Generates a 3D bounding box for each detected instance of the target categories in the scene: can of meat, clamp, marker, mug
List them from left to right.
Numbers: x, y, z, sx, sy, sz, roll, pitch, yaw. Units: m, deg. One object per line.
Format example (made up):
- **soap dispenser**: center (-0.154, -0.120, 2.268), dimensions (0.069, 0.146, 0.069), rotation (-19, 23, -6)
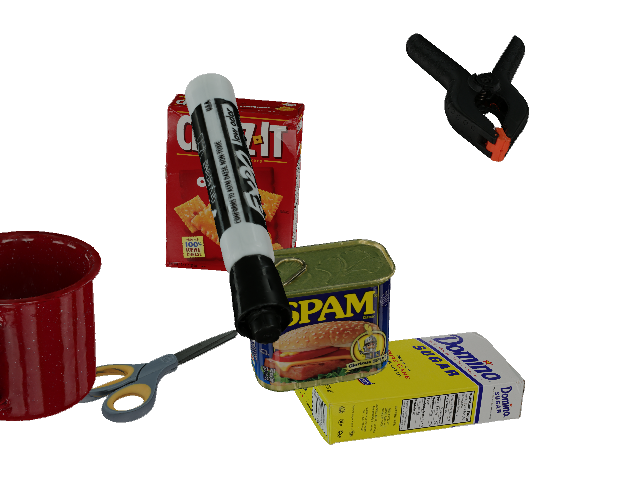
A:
- **mug**: center (-0.173, 0.055, 0.605), dimensions (0.093, 0.081, 0.117), rotation (5, 25, 4)
- **marker**: center (-0.030, -0.014, 0.374), dimensions (0.020, 0.121, 0.020), rotation (-10, -41, -9)
- **can of meat**: center (-0.001, 0.053, 0.745), dimensions (0.102, 0.084, 0.057), rotation (-7, 30, -12)
- **clamp**: center (0.142, -0.145, 1.018), dimensions (0.120, 0.039, 0.171), rotation (2, 44, 1)

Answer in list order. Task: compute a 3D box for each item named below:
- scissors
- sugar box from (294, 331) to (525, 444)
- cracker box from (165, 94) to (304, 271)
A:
- **scissors**: center (-0.152, 0.136, 1.072), dimensions (0.201, 0.016, 0.096), rotation (-12, 31, -29)
- **sugar box**: center (0.074, 0.122, 0.909), dimensions (0.176, 0.048, 0.093), rotation (-7, 26, -18)
- **cracker box**: center (-0.109, -0.067, 1.342), dimensions (0.164, 0.214, 0.072), rotation (5, 21, 2)
